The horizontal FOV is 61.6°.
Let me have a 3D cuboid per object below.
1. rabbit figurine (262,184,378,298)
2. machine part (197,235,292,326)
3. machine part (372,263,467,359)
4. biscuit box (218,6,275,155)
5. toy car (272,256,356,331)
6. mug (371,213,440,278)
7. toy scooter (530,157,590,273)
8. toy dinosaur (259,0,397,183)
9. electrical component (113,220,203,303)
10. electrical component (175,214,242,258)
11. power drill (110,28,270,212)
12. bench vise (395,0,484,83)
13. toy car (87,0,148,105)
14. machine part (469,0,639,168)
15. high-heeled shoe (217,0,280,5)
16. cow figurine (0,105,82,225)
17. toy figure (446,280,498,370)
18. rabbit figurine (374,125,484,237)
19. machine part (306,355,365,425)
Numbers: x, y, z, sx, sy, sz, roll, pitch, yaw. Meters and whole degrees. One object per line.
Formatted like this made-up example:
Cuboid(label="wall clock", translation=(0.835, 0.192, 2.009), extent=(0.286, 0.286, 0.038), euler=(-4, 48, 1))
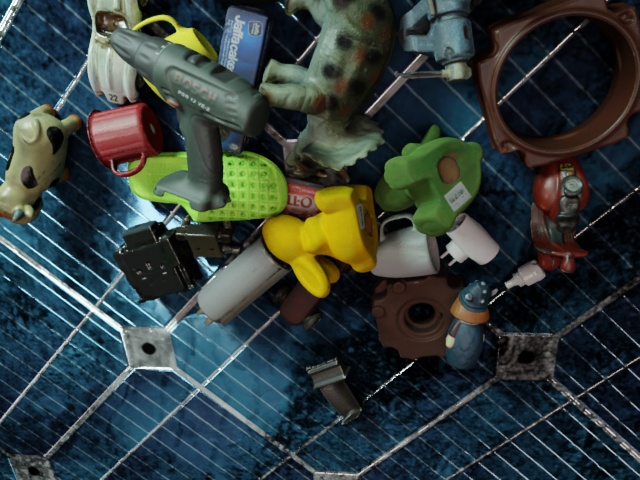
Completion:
Cuboid(label="rabbit figurine", translation=(-0.002, -0.002, 0.816), extent=(0.173, 0.122, 0.162), euler=(-6, 106, 18))
Cuboid(label="machine part", translation=(-0.128, 0.067, 0.913), extent=(0.079, 0.079, 0.243), euler=(44, 113, -13))
Cuboid(label="machine part", translation=(0.173, 0.123, 0.909), extent=(0.179, 0.056, 0.179), euler=(3, 116, 5))
Cuboid(label="biscuit box", translation=(-0.118, -0.231, 0.781), extent=(0.059, 0.063, 0.202), euler=(15, 116, -1))
Cuboid(label="toy car", translation=(-0.001, 0.065, 0.907), extent=(0.089, 0.053, 0.202), euler=(40, 113, 10))
Cuboid(label="mug", translation=(0.125, 0.013, 0.852), extent=(0.107, 0.081, 0.109), euler=(-15, 120, 22))
Cuboid(label="toy scooter", translation=(0.347, -0.026, 0.773), extent=(0.075, 0.135, 0.183), euler=(1, 114, 9))
Cuboid(label="toy dinosaur", translation=(0.032, -0.256, 0.727), extent=(0.192, 0.131, 0.404), euler=(17, 112, -13))
Cuboid(label="electrical component", translation=(-0.284, 0.034, 0.930), extent=(0.115, 0.058, 0.134), euler=(-17, 112, 13))
Cuboid(label="electrical component", translation=(-0.188, -0.009, 0.907), extent=(0.102, 0.045, 0.078), euler=(-2, 143, 11))
Cuboid(label="power drill", translation=(-0.180, -0.153, 0.718), extent=(0.232, 0.086, 0.207), euler=(23, 121, 15))
Cuboid(label="bench vise", translation=(0.187, -0.308, 0.630), extent=(0.129, 0.241, 0.223), euler=(2, 89, -33))
Cuboid(label="toy car", translation=(-0.295, -0.297, 0.778), extent=(0.074, 0.056, 0.201), euler=(12, 115, 2))
Cuboid(label="machine part", translation=(0.317, -0.211, 0.719), extent=(0.201, 0.087, 0.201), euler=(-16, 110, 15))
Cuboid(label="high-heeled shoe", translation=(-0.155, -0.405, 0.701), extent=(0.249, 0.086, 0.145), euler=(16, 100, -1))
Cuboid(label="cow figurine", translation=(-0.457, -0.108, 0.849), extent=(0.085, 0.127, 0.194), euler=(27, 113, -2))
Cuboid(label="toy figure", translation=(0.232, 0.129, 0.844), extent=(0.058, 0.064, 0.154), euler=(22, 116, 37))
Cuboid(label="rabbit figurine", translation=(0.141, -0.095, 0.773), extent=(0.121, 0.170, 0.159), euler=(46, 71, -15))
Cuboid(label="machine part", translation=(0.036, 0.282, 1.012), extent=(0.084, 0.039, 0.138), euler=(-25, 108, 12))
